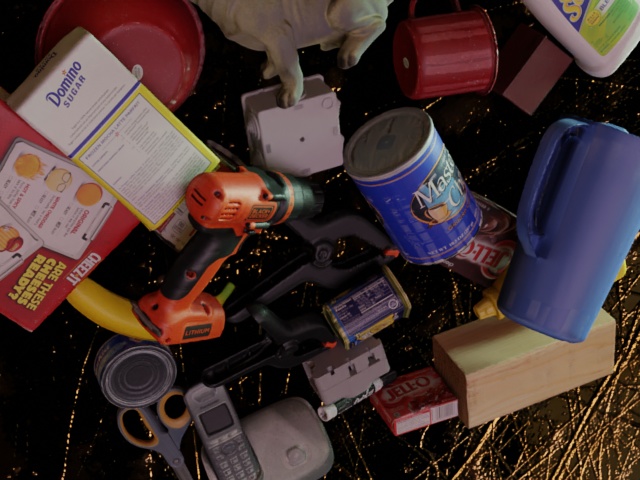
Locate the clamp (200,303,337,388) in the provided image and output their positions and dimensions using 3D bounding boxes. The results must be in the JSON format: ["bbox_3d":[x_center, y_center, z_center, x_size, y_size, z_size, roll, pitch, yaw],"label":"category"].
[{"bbox_3d":[-0.043,0.106,1.172,0.171,0.039,0.120,-11,147,-42],"label":"clamp"}]

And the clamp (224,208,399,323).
[{"bbox_3d":[-0.008,0.001,1.160,0.209,0.036,0.164,-7,114,-25],"label":"clamp"}]

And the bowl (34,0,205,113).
[{"bbox_3d":[-0.176,-0.163,0.978,0.162,0.055,0.162,-11,123,-19],"label":"bowl"}]

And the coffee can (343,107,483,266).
[{"bbox_3d":[0.100,-0.056,1.136,0.103,0.103,0.140,-36,127,-1],"label":"coffee can"}]

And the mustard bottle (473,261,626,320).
[{"bbox_3d":[0.272,0.044,1.298,0.191,0.058,0.096,-28,110,-6],"label":"mustard bottle"}]

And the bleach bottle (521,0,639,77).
[{"bbox_3d":[0.236,-0.274,1.097,0.250,0.068,0.103,30,102,-32],"label":"bleach bottle"}]

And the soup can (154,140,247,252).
[{"bbox_3d":[-0.117,-0.040,1.068,0.068,0.069,0.102,33,101,-35],"label":"soup can"}]

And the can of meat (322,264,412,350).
[{"bbox_3d":[0.051,0.078,1.197,0.084,0.057,0.102,-31,168,-5],"label":"can of meat"}]

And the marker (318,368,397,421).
[{"bbox_3d":[0.048,0.184,1.280,0.120,0.020,0.020,-24,128,-36],"label":"marker"}]

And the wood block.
[{"bbox_3d":[0.253,0.144,1.329,0.206,0.091,0.090,-18,124,-15],"label":"wood block"}]

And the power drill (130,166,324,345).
[{"bbox_3d":[-0.090,0.012,1.042,0.184,0.057,0.188,0,127,-54],"label":"power drill"}]

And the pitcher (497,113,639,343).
[{"bbox_3d":[0.283,-0.015,1.194,0.149,0.145,0.243,21,96,4],"label":"pitcher"}]

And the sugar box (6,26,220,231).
[{"bbox_3d":[-0.180,-0.096,0.947,0.093,0.048,0.176,-47,124,-4],"label":"sugar box"}]

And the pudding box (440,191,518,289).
[{"bbox_3d":[0.181,-0.003,1.243,0.113,0.039,0.090,25,105,-34],"label":"pudding box"}]

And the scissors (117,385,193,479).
[{"bbox_3d":[-0.158,0.239,1.244,0.096,0.016,0.201,-38,127,0],"label":"scissors"}]

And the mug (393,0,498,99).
[{"bbox_3d":[0.122,-0.199,1.080,0.081,0.093,0.117,-10,91,-14],"label":"mug"}]

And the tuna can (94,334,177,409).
[{"bbox_3d":[-0.199,0.140,1.156,0.086,0.034,0.086,-11,122,-19],"label":"tuna can"}]

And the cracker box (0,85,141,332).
[{"bbox_3d":[-0.297,-0.038,0.986,0.164,0.072,0.213,-45,127,5],"label":"cracker box"}]

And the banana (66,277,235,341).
[{"bbox_3d":[-0.186,0.071,1.124,0.197,0.037,0.069,6,86,-31],"label":"banana"}]

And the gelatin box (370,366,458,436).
[{"bbox_3d":[0.114,0.196,1.307,0.089,0.073,0.030,-15,123,-16],"label":"gelatin box"}]

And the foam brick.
[{"bbox_3d":[0.221,-0.183,1.148,0.051,0.053,0.078,29,104,-35],"label":"foam brick"}]
